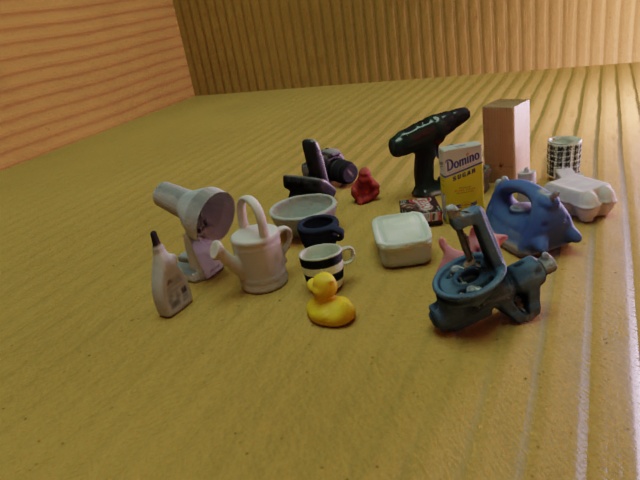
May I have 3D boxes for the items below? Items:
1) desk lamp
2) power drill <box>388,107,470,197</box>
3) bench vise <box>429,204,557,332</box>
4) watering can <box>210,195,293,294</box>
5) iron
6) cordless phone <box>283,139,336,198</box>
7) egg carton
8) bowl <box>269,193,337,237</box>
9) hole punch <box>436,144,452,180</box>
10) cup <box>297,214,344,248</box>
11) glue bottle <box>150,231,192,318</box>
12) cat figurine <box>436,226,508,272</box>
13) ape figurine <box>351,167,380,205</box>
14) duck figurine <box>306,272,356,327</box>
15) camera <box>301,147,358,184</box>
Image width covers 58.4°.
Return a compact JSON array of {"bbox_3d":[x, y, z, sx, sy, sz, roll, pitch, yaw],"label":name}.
[{"bbox_3d":[-0.277,-0.021,1.243,0.202,0.214,0.118,8,29,34],"label":"desk lamp"},{"bbox_3d":[0.294,-0.226,1.501,0.230,0.209,0.075,-15,25,-14],"label":"power drill"},{"bbox_3d":[0.268,0.031,0.923,0.208,0.220,0.121,-18,26,-20],"label":"bench vise"},{"bbox_3d":[-0.134,0.006,1.156,0.100,0.194,0.173,8,29,33],"label":"watering can"},{"bbox_3d":[0.413,-0.066,1.184,0.119,0.142,0.257,-16,25,-15],"label":"iron"},{"bbox_3d":[-0.039,-0.193,1.576,0.147,0.185,0.094,9,30,36],"label":"cordless phone"},{"bbox_3d":[0.577,-0.096,1.281,0.107,0.069,0.150,-19,26,-21],"label":"egg carton"},{"bbox_3d":[-0.036,-0.051,1.396,0.167,0.075,0.167,-8,24,4],"label":"bowl"},{"bbox_3d":[0.386,-0.214,1.587,0.100,0.091,0.109,11,31,38],"label":"hole punch"},{"bbox_3d":[0.011,0.004,1.229,0.117,0.095,0.092,14,33,41],"label":"cup"},{"bbox_3d":[-0.302,0.061,1.119,0.037,0.173,0.078,6,28,31],"label":"glue bottle"},{"bbox_3d":[0.280,0.021,1.067,0.127,0.118,0.067,5,28,29],"label":"cat figurine"},{"bbox_3d":[0.121,-0.151,1.540,0.077,0.092,0.076,-3,25,14],"label":"ape figurine"},{"bbox_3d":[0.016,0.101,1.024,0.078,0.086,0.104,-28,30,-36],"label":"duck figurine"},{"bbox_3d":[0.035,-0.213,1.698,0.143,0.101,0.136,-23,27,-28],"label":"camera"}]
